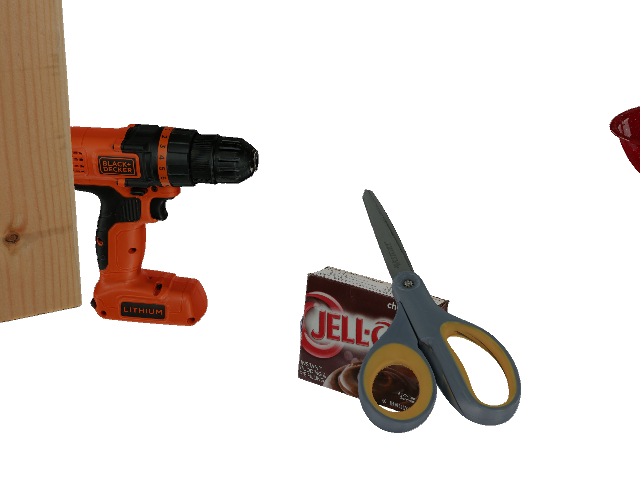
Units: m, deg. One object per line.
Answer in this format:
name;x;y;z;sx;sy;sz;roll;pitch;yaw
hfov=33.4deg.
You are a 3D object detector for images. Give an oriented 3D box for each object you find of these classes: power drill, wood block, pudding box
power drill;-0.144;-0.015;0.966;0.184;0.188;0.057;5;28;9
wood block;-0.196;-0.063;0.605;0.090;0.206;0.090;-11;27;-27
pudding box;0.040;0.077;0.840;0.114;0.090;0.039;14;19;26

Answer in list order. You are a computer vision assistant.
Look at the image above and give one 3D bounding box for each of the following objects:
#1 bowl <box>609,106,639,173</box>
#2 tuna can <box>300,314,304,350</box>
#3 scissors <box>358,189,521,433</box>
bowl;0.346;-0.082;0.971;0.162;0.055;0.162;-5;22;2
tuna can;0.021;0.100;1.136;0.086;0.034;0.086;-1;29;0
scissors;0.039;0.041;0.628;0.096;0.016;0.202;-22;45;-18
